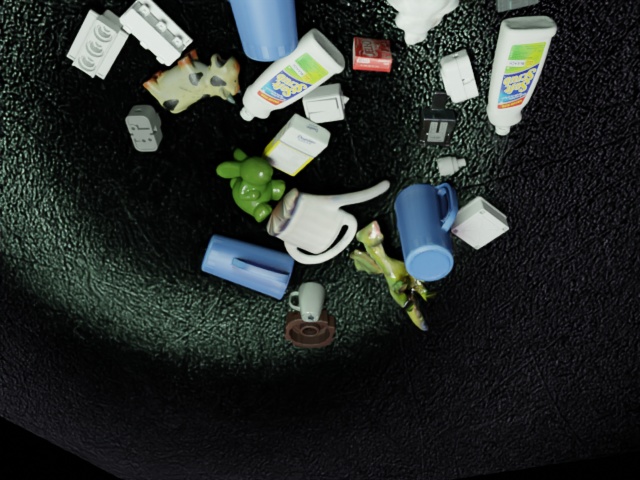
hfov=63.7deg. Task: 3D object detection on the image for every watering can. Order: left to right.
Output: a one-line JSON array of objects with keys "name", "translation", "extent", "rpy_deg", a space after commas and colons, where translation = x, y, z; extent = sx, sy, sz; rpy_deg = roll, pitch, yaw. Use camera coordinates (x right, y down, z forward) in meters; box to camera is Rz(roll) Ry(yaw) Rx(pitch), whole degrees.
[{"name": "watering can", "translation": [0.004, -0.066, 1.312], "extent": [0.223, 0.106, 0.341], "rpy_deg": [24, 127, -21]}]

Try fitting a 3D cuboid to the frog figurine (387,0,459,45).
[{"name": "frog figurine", "translation": [0.181, -0.432, 0.937], "extent": [0.137, 0.125, 0.156], "rpy_deg": [-2, 125, -22]}]

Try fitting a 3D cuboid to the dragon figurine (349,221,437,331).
[{"name": "dragon figurine", "translation": [0.186, 0.099, 1.417], "extent": [0.123, 0.246, 0.401], "rpy_deg": [-41, 143, -19]}]
